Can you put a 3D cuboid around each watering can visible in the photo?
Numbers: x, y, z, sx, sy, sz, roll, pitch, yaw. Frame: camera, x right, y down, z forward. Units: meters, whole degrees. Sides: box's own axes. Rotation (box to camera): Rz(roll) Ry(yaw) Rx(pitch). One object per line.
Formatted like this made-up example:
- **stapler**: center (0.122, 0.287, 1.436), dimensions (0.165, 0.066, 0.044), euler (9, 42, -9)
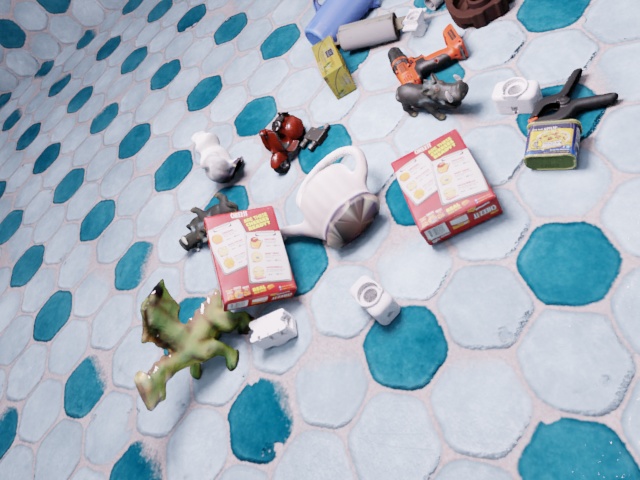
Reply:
- **watering can**: center (0.004, -0.061, 1.211), dimensions (0.345, 0.103, 0.228), euler (-50, 46, 12)

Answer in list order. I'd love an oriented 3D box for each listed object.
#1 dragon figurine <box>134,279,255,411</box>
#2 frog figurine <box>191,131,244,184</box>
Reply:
- **dragon figurine**: center (-0.278, 0.170, 1.135), dimensions (0.122, 0.239, 0.418), euler (-2, 60, 38)
- **frog figurine**: center (-0.311, -0.239, 1.489), dimensions (0.120, 0.159, 0.140), euler (-59, 4, 26)
